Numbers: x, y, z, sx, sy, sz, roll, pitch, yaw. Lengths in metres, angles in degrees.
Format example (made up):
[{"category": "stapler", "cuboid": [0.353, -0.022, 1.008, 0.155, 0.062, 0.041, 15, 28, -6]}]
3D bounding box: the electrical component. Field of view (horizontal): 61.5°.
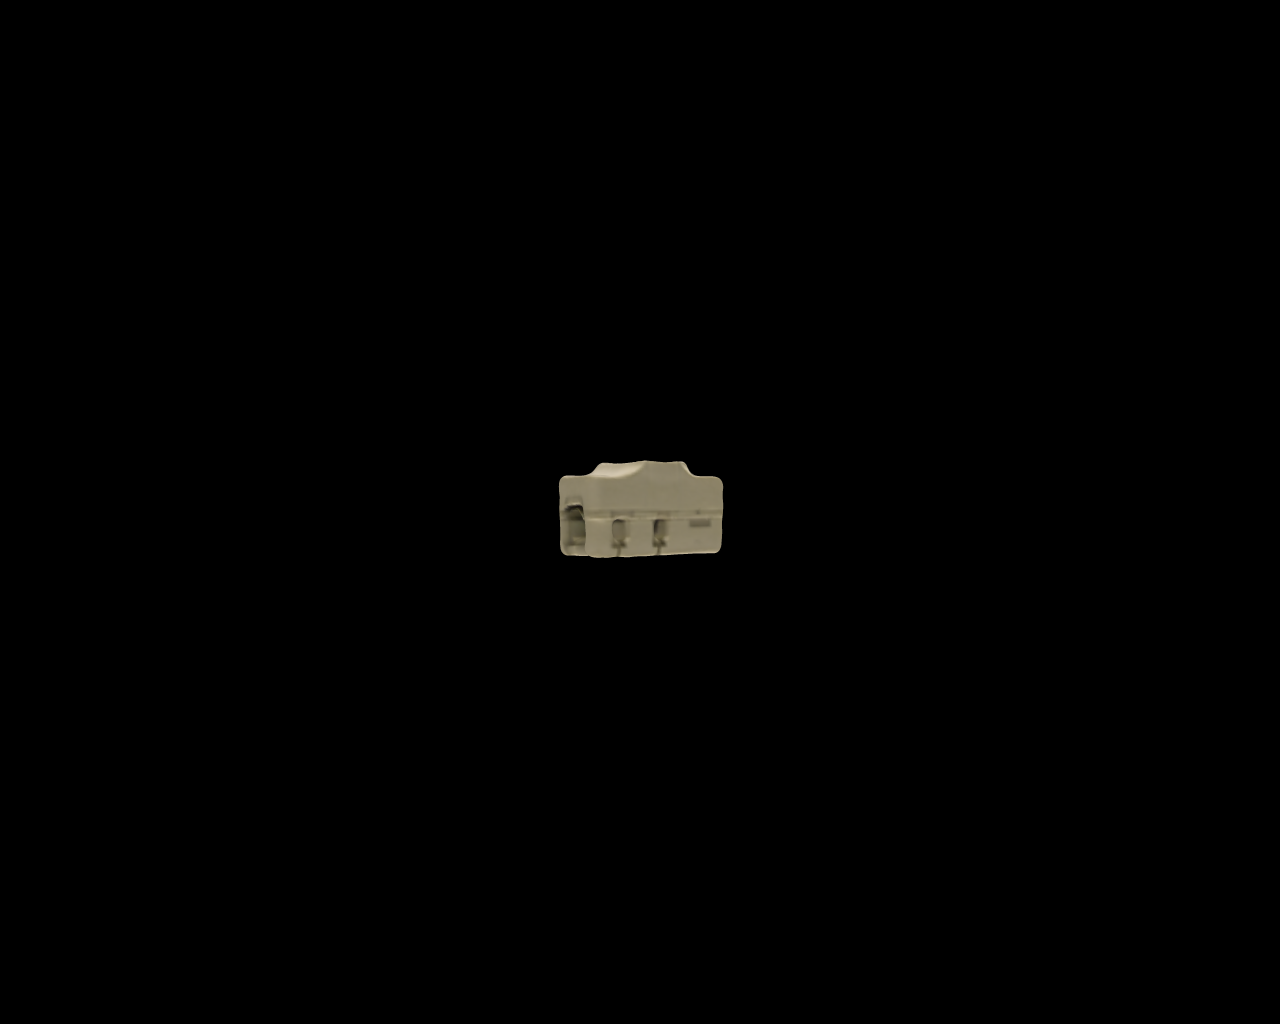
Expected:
[{"category": "electrical component", "cuboid": [0.001, -0.003, 0.650, 0.089, 0.055, 0.050, 0, 0, -28]}]
